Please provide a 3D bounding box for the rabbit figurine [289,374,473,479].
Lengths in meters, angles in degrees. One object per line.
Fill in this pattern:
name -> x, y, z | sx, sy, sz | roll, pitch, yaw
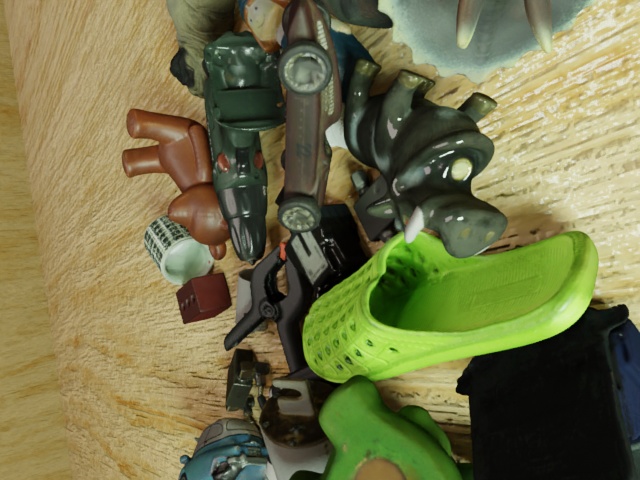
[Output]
rabbit figurine -> 0.073, 0.177, 0.408 | 0.159, 0.170, 0.121 | 14, 82, 21

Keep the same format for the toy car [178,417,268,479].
toy car -> -0.128, 0.296, 0.733 | 0.161, 0.109, 0.103 | -46, 40, 37

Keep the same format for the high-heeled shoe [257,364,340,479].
high-heeled shoe -> 0.007, 0.201, 0.553 | 0.248, 0.086, 0.145 | -42, 72, 48

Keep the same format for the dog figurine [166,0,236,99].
dog figurine -> -0.129, -0.282, 0.652 | 0.172, 0.121, 0.190 | -5, 106, 58

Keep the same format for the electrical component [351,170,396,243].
electrical component -> 0.060, -0.032, 0.478 | 0.063, 0.021, 0.094 | -47, 58, 47

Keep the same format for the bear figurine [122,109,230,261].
bear figurine -> -0.187, -0.071, 0.731 | 0.120, 0.132, 0.196 | -54, 47, 50

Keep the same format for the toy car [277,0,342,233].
toy car -> -0.010, -0.097, 0.439 | 0.089, 0.053, 0.202 | -87, 2, -45

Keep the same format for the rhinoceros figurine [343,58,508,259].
rhinoceros figurine -> 0.066, -0.061, 0.384 | 0.112, 0.073, 0.190 | -67, 29, 24

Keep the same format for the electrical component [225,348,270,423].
electrical component -> -0.102, 0.195, 0.728 | 0.078, 0.045, 0.102 | -98, 25, -57

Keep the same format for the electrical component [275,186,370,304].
electrical component -> -0.001, -0.002, 0.546 | 0.119, 0.048, 0.074 | 60, 138, 29

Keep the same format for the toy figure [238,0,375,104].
toy figure -> -0.019, -0.185, 0.482 | 0.154, 0.058, 0.064 | 39, 102, 4

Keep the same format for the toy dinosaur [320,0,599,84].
toy dinosaur -> 0.045, -0.223, 0.394 | 0.405, 0.131, 0.192 | 32, 121, 55

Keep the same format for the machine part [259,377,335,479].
machine part -> -0.001, 0.216, 0.497 | 0.079, 0.079, 0.242 | 29, 137, 49

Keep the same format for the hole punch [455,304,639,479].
hole punch -> 0.159, 0.114, 0.326 | 0.142, 0.092, 0.116 | 130, 154, -48

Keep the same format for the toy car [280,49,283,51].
toy car -> -0.071, -0.277, 0.524 | 0.201, 0.056, 0.074 | 61, 178, -38

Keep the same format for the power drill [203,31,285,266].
power drill -> -0.081, -0.104, 0.588 | 0.207, 0.086, 0.232 | 111, 150, -72
